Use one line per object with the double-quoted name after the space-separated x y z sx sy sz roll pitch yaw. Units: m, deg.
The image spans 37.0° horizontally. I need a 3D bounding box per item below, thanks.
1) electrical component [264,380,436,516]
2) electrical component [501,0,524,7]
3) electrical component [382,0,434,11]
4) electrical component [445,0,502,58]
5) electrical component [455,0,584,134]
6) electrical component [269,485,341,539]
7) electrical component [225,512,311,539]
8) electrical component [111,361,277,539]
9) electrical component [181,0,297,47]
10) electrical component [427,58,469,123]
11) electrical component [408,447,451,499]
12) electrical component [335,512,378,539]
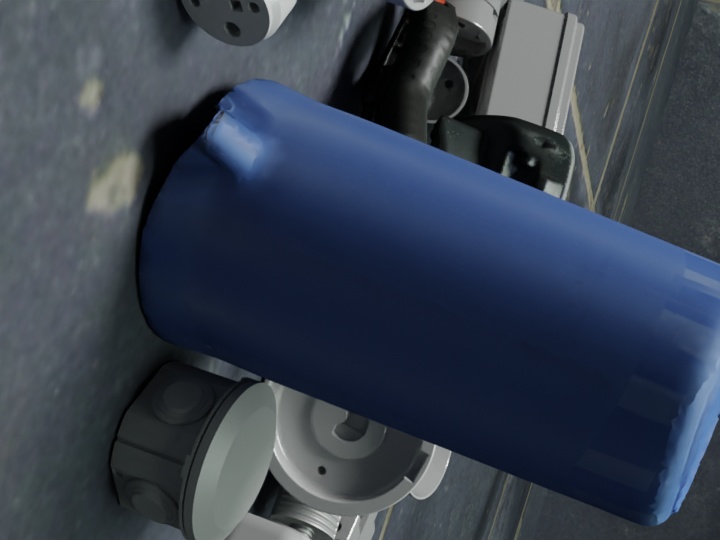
-0.002 0.088 0.648 0.060 0.108 0.108 -4 110 -78 "electrical component"
0.094 -0.207 0.770 0.055 0.045 0.045 -23 127 -67 "electrical component"
0.010 -0.183 0.511 0.108 0.060 0.108 16 90 -72 "electrical component"
0.065 -0.173 0.699 0.055 0.055 0.047 54 50 -68 "electrical component"
0.101 -0.113 0.740 0.109 0.056 0.108 139 -35 -75 "electrical component"
-0.029 0.139 0.694 0.043 0.043 0.081 81 23 -54 "electrical component"
-0.059 0.187 0.647 0.095 0.054 0.059 80 31 -54 "electrical component"
-0.076 0.085 0.508 0.080 0.051 0.080 17 90 -72 "electrical component"
-0.042 -0.123 0.435 0.045 0.045 0.055 83 29 -51 "electrical component"
0.051 -0.120 0.714 0.081 0.043 0.043 -54 157 -79 "electrical component"
0.039 0.129 0.870 0.099 0.064 0.099 17 90 -72 "electrical component"
-0.021 0.169 0.744 0.059 0.054 0.095 80 32 -55 "electrical component"
